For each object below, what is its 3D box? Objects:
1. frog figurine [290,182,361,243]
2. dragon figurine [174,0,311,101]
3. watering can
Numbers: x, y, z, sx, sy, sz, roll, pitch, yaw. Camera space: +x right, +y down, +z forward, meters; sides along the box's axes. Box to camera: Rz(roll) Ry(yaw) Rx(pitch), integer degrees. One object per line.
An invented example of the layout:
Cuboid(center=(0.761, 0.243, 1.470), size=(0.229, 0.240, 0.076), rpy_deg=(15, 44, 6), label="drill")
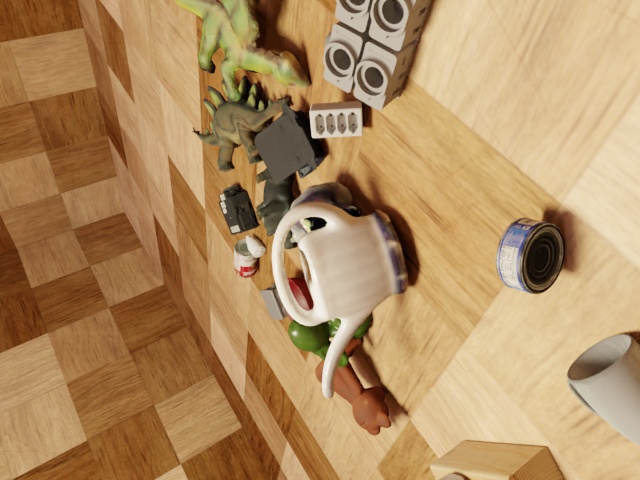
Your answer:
Cuboid(center=(0.003, -0.049, 0.977), size=(0.122, 0.137, 0.161), rpy_deg=(29, 7, -9), label="frog figurine")
Cuboid(center=(-0.171, -0.424, 0.970), size=(0.124, 0.411, 0.239), rpy_deg=(-40, -1, -28), label="dragon figurine")
Cuboid(center=(0.047, 0.089, 0.882), size=(0.225, 0.343, 0.105), rpy_deg=(-19, 16, -8), label="watering can")
